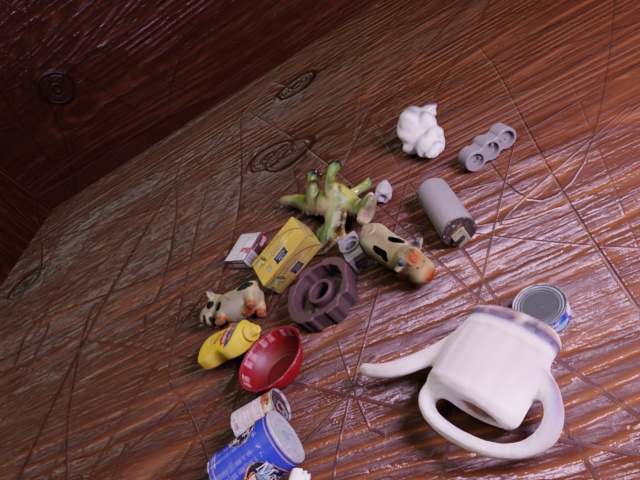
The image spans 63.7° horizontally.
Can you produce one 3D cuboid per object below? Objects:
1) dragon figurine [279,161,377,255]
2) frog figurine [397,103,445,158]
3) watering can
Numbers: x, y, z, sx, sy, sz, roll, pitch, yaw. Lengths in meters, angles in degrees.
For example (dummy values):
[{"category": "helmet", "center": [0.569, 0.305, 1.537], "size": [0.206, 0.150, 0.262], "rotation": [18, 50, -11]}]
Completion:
[{"category": "dragon figurine", "center": [0.004, -0.069, 1.373], "size": [0.406, 0.121, 0.248], "rotation": [-19, 45, 43]}, {"category": "frog figurine", "center": [0.262, -0.271, 1.347], "size": [0.134, 0.122, 0.163], "rotation": [126, 156, -48]}, {"category": "watering can", "center": [0.226, 0.196, 0.815], "size": [0.227, 0.102, 0.349], "rotation": [-50, 35, -18]}]
